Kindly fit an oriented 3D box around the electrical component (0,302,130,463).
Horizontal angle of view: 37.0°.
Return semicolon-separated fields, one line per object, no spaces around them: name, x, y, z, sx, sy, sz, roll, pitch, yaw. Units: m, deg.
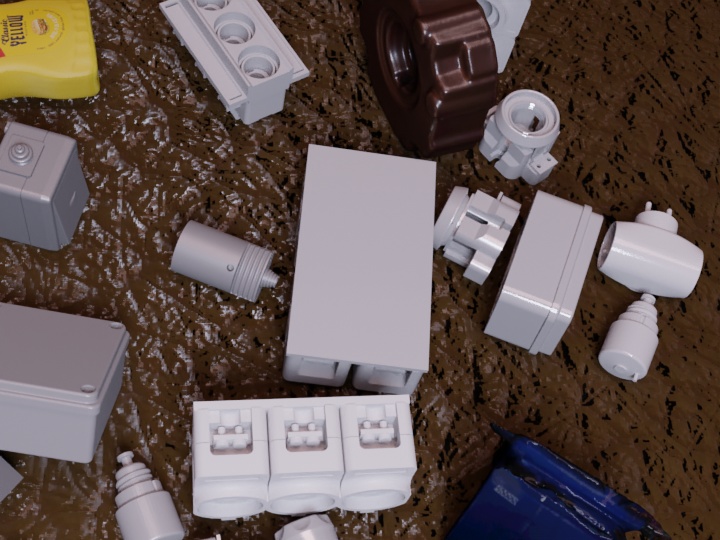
electrical component;-0.227;0.077;0.753;0.109;0.056;0.108;10;24;-4

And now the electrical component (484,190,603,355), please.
electrical component;0.149;0.003;0.871;0.057;0.078;0.113;21;61;5

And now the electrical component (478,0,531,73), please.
electrical component;0.105;-0.248;0.957;0.089;0.150;0.061;12;60;-3

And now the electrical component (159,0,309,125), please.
electrical component;-0.111;-0.193;0.941;0.079;0.063;0.121;-27;69;-22

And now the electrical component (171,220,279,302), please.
electrical component;-0.104;-0.005;0.852;0.081;0.043;0.043;21;61;2

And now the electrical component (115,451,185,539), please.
electrical component;-0.152;0.165;0.755;0.040;0.040;0.078;-19;66;-18

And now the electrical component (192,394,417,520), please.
electrical component;-0.043;0.135;0.761;0.150;0.089;0.061;-1;62;-10

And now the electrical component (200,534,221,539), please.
electrical component;-0.081;0.219;0.728;0.057;0.058;0.078;-8;63;-10

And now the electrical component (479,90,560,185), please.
electrical component;0.143;-0.121;0.949;0.058;0.057;0.078;-33;72;-24

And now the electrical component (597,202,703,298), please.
electrical component;0.251;-0.023;0.922;0.077;0.044;0.079;19;61;1

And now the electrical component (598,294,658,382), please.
electrical component;0.224;0.053;0.878;0.040;0.040;0.078;27;61;5

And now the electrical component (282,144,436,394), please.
electrical component;0.000;0.000;0.857;0.105;0.060;0.186;8;61;-6

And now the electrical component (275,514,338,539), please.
electrical component;-0.032;0.205;0.752;0.043;0.043;0.062;-15;67;-17

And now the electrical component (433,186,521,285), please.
electrical component;0.093;-0.034;0.894;0.057;0.058;0.078;27;61;2

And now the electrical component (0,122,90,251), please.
electrical component;-0.248;-0.066;0.830;0.061;0.096;0.061;15;61;-2
